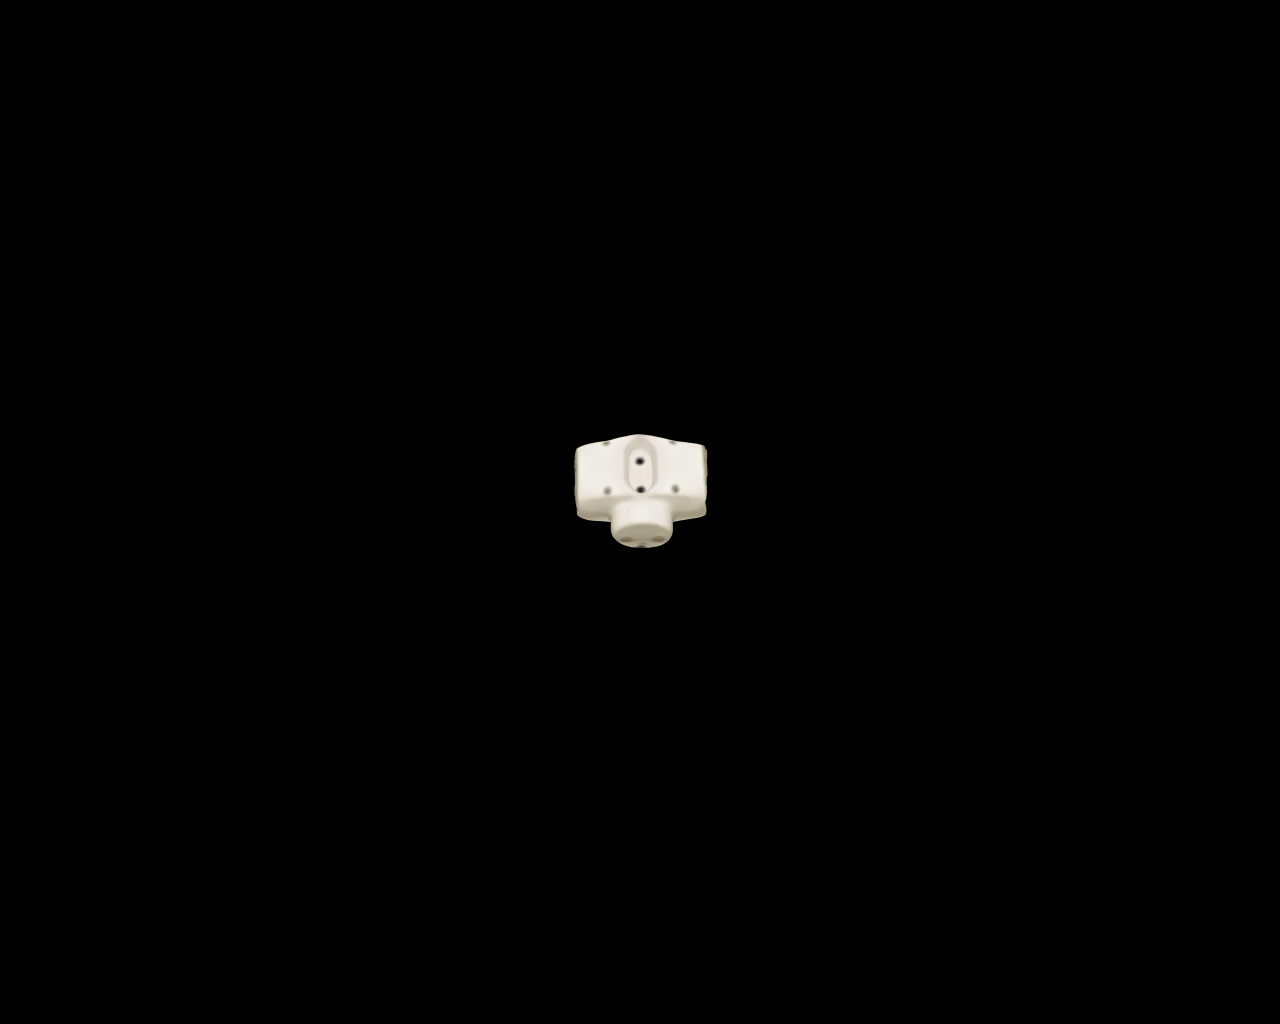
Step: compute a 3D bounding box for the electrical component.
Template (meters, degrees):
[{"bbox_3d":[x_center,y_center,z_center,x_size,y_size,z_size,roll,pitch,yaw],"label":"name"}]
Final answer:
[{"bbox_3d":[0.001,-0.003,0.650,0.077,0.079,0.043,0,-25,0],"label":"electrical component"}]
